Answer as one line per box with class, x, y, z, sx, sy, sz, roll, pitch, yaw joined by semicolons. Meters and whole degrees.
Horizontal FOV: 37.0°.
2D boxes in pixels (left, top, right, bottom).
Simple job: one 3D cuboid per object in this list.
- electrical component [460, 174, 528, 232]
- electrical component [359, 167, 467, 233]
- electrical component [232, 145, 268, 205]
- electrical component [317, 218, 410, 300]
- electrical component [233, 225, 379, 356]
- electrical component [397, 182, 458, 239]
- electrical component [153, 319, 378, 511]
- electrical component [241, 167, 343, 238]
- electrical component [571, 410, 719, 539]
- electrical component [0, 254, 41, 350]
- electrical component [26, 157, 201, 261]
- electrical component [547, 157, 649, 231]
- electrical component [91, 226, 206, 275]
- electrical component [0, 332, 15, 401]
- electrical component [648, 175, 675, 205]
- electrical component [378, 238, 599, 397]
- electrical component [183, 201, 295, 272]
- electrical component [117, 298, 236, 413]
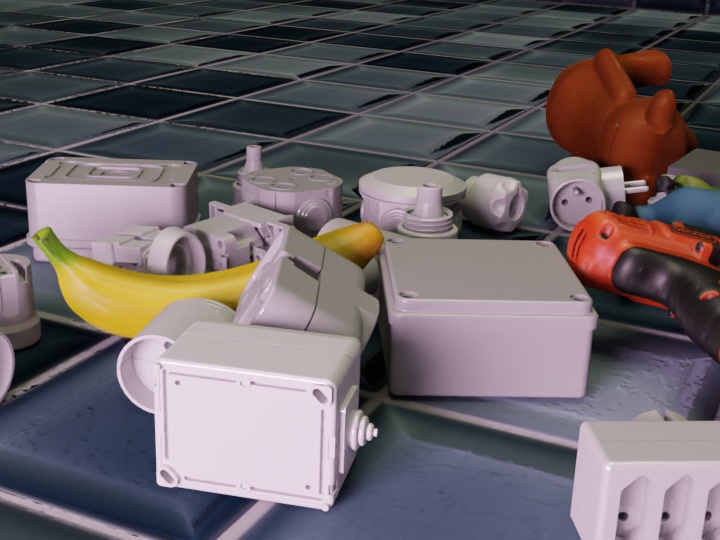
electrical component;0.098;-0.056;0.853;0.062;0.043;0.043;16;24;37
electrical component;0.039;-0.046;0.807;0.080;0.051;0.080;2;20;-1
electrical component;-0.082;-0.066;0.835;0.035;0.061;0.035;2;20;-1
electrical component;0.000;0.000;0.685;0.077;0.044;0.079;18;25;36
electrical component;-0.029;0.026;0.561;0.059;0.053;0.095;30;23;-12
electrical component;0.047;-0.029;0.744;0.048;0.062;0.048;2;20;-1
electrical component;-0.037;0.062;0.482;0.096;0.061;0.061;6;20;11
electrical component;-0.050;-0.043;0.790;0.080;0.051;0.080;2;20;-1
electrical component;0.132;0.084;0.458;0.083;0.047;0.075;1;19;-4
electrical component;-0.203;0.018;0.611;0.040;0.046;0.040;2;20;-1
electrical component;-0.174;-0.043;0.768;0.113;0.057;0.078;2;20;-1
electrical component;0.194;-0.064;0.877;0.079;0.043;0.077;-6;18;10
electrical component;-0.132;-0.004;0.684;0.055;0.048;0.066;4;18;28
electrical component;-0.221;0.044;0.541;0.081;0.043;0.043;10;21;22
electrical component;0.224;-0.039;0.792;0.035;0.061;0.035;2;20;-1
electrical component;0.066;0.025;0.605;0.109;0.056;0.108;1;20;-3
electrical component;-0.082;-0.015;0.723;0.081;0.042;0.064;18;29;39
electrical component;-0.092;0.039;0.568;0.043;0.043;0.081;6;20;10
